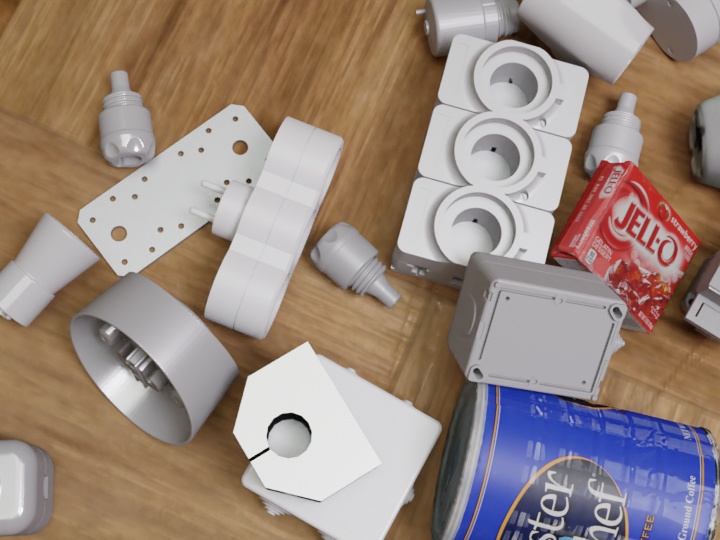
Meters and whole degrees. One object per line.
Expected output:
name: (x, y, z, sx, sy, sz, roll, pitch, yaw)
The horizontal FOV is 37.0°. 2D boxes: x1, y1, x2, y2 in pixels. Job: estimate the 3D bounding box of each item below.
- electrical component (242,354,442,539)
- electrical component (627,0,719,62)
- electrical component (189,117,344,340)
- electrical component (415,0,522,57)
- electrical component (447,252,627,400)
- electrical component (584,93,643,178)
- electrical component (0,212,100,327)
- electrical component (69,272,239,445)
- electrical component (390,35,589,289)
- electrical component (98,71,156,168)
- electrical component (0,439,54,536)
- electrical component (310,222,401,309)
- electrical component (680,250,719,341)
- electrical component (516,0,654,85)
electrical component: (-0.011, 0.112, 0.645, 0.100, 0.048, 0.099, 29, 76, 4)
electrical component: (0.187, -0.199, 0.732, 0.074, 0.052, 0.138, -32, 80, -10)
electrical component: (-0.069, -0.033, 0.673, 0.074, 0.052, 0.138, 22, 79, 1)
electrical component: (0.078, -0.167, 0.723, 0.078, 0.040, 0.040, -9, 77, -6)
electrical component: (0.105, 0.031, 0.621, 0.096, 0.061, 0.061, 10, 108, -13)
electrical component: (0.171, -0.089, 0.713, 0.035, 0.035, 0.061, 18, 74, 1)
electrical component: (-0.200, 0.002, 0.665, 0.044, 0.044, 0.065, 40, 82, 6)
electrical component: (-0.121, 0.051, 0.631, 0.099, 0.099, 0.064, 40, 71, 6)
electrical component: (0.083, -0.065, 0.688, 0.089, 0.061, 0.150, 16, 76, 0)
electrical component: (-0.153, -0.099, 0.696, 0.035, 0.035, 0.061, -9, 75, -6)
electrical component: (-0.232, 0.127, 0.622, 0.095, 0.059, 0.053, -2, 76, -4)
electrical component: (0.000, 0.000, 0.681, 0.061, 0.035, 0.035, 42, 78, 4)
electrical component: (0.236, 0.010, 0.678, 0.042, 0.064, 0.081, 33, 77, 4)
electrical component: (0.145, -0.157, 0.705, 0.077, 0.079, 0.043, 37, 88, 6)
